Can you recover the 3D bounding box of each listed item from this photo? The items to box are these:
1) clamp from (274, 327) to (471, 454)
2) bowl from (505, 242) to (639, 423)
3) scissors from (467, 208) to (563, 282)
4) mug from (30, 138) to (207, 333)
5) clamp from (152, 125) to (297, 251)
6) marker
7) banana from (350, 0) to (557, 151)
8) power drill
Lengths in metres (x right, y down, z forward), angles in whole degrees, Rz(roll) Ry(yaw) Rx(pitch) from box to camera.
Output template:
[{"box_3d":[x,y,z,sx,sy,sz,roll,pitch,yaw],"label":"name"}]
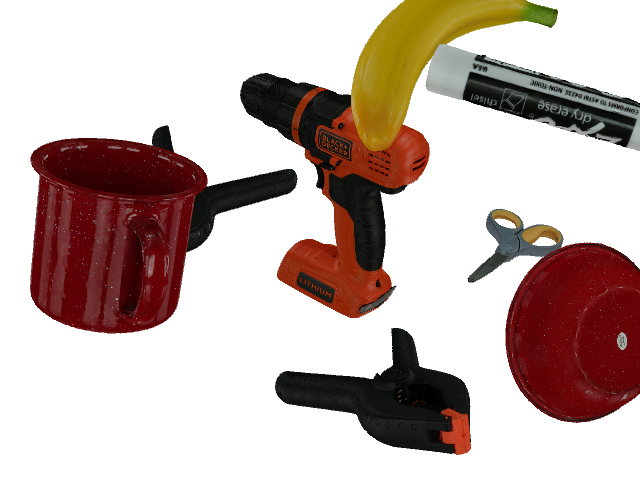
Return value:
[{"box_3d":[0.043,0.113,0.769,0.120,0.039,0.172,-22,19,-15],"label":"clamp"},{"box_3d":[0.244,0.084,0.927,0.161,0.162,0.055,0,3,-21],"label":"bowl"},{"box_3d":[0.188,0.002,1.151,0.201,0.016,0.096,-13,38,-44],"label":"scissors"},{"box_3d":[-0.107,0.002,0.568,0.093,0.081,0.117,-2,25,-32],"label":"mug"},{"box_3d":[-0.143,-0.043,1.044,0.165,0.036,0.209,24,42,22],"label":"clamp"},{"box_3d":[0.100,-0.049,0.402,0.121,0.020,0.020,18,4,11],"label":"marker"},{"box_3d":[0.069,-0.120,0.645,0.070,0.037,0.197,33,51,24],"label":"banana"},{"box_3d":[0.003,-0.039,0.910,0.185,0.188,0.057,28,43,32],"label":"power drill"}]
